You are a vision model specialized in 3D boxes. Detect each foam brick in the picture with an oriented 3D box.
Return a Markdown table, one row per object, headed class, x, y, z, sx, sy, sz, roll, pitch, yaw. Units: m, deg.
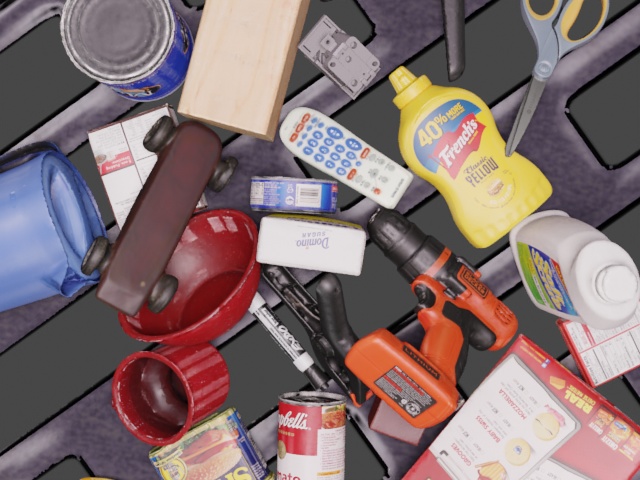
| class | x | y | z | sx | sy | sz | roll | pitch | yaw |
| --- | --- | --- | --- | --- | --- | --- | --- | --- | --- |
| foam brick | 0.085 | 0.156 | 1.060 | 0.053 | 0.051 | 0.078 | 22 | 92 | 0 |

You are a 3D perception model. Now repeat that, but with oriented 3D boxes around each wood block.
| class | x | y | z | sx | sy | sz | roll | pitch | yaw |
| --- | --- | --- | --- | --- | --- | --- | --- | --- | --- |
| wood block | -0.065 | -0.209 | 1.035 | 0.090 | 0.091 | 0.206 | 15 | 92 | 1 |

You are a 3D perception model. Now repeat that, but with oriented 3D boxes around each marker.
| class | x | y | z | sx | sy | sz | roll | pitch | yaw |
| --- | --- | --- | --- | --- | --- | --- | --- | --- | --- |
| marker | -0.032 | 0.103 | 1.072 | 0.020 | 0.020 | 0.121 | -40 | 85 | 1 |

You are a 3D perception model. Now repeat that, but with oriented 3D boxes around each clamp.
| class | x | y | z | sx | sy | sz | roll | pitch | yaw |
| --- | --- | --- | --- | --- | --- | --- | --- | --- | --- |
| clamp | 0.014 | 0.090 | 1.027 | 0.039 | 0.120 | 0.171 | -39 | 106 | -17 |
| clamp | 0.124 | -0.271 | 1.056 | 0.164 | 0.036 | 0.210 | 40 | 89 | 4 |

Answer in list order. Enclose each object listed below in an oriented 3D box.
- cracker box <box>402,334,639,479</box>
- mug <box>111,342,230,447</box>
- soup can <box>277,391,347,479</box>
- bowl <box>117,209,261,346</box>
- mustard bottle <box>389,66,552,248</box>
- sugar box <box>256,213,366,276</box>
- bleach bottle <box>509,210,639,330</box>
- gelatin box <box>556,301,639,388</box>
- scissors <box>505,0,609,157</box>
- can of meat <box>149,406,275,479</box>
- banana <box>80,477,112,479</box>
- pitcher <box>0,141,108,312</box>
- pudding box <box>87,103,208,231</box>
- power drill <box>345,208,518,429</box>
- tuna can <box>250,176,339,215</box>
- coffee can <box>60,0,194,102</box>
| class | x | y | z | sx | sy | sz | roll | pitch | yaw |
| --- | --- | --- | --- | --- | --- | --- | --- | --- | --- |
| cracker box | 0.194 | 0.225 | 1.031 | 0.164 | 0.072 | 0.214 | 39 | 92 | 20 |
| mug | -0.150 | 0.146 | 1.042 | 0.117 | 0.081 | 0.093 | -19 | 91 | 29 |
| soup can | -0.008 | 0.205 | 1.054 | 0.068 | 0.068 | 0.102 | 2 | 92 | 1 |
| bowl | -0.115 | 0.047 | 1.031 | 0.162 | 0.162 | 0.055 | -37 | 126 | 1 |
| mustard bottle | 0.134 | -0.092 | 1.050 | 0.096 | 0.058 | 0.191 | -39 | 90 | 0 |
| sugar box | -0.006 | 0.001 | 0.995 | 0.093 | 0.176 | 0.048 | 8 | 90 | 0 |
| bleach bottle | 0.231 | 0.024 | 0.955 | 0.068 | 0.251 | 0.102 | -19 | 91 | 1 |
| gelatin box | 0.292 | 0.096 | 1.066 | 0.089 | 0.030 | 0.073 | -26 | 92 | 1 |
| scissors | 0.207 | -0.183 | 1.049 | 0.096 | 0.016 | 0.201 | 38 | 78 | 7 |
| can of meat | -0.109 | 0.224 | 1.063 | 0.102 | 0.057 | 0.084 | -29 | 88 | 1 |
| banana | -0.163 | 0.306 | 1.074 | 0.069 | 0.037 | 0.198 | -37 | 91 | 1 |
| pitcher | -0.336 | 0.007 | 1.028 | 0.243 | 0.149 | 0.145 | -19 | 100 | 8 |
| pudding box | -0.172 | -0.069 | 1.066 | 0.090 | 0.039 | 0.113 | -19 | 92 | 0 |
| power drill | 0.093 | 0.070 | 0.999 | 0.184 | 0.187 | 0.057 | 41 | 131 | -3 |
| tuna can | -0.025 | -0.043 | 1.040 | 0.086 | 0.086 | 0.034 | 3 | 92 | 1 |
| coffee can | -0.178 | -0.190 | 1.012 | 0.103 | 0.140 | 0.103 | 0 | 91 | 1 |
